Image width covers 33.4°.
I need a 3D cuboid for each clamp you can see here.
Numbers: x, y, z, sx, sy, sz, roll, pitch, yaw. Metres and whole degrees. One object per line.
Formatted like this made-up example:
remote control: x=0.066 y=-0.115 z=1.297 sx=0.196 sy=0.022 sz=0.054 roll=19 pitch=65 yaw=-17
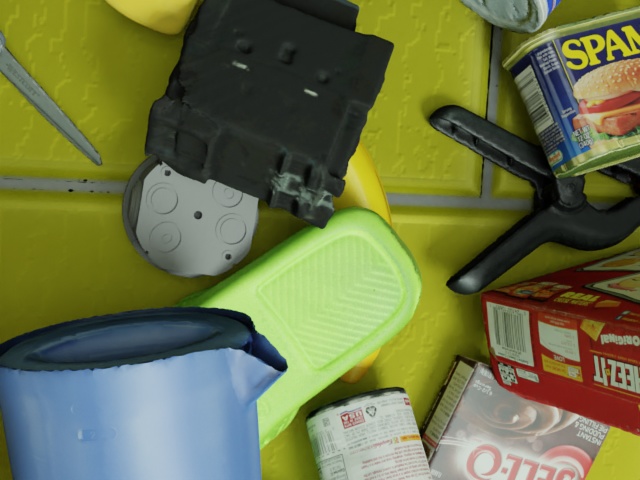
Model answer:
clamp: x=0.148 y=-0.040 z=0.695 sx=0.171 sy=0.039 sz=0.120 roll=-13 pitch=94 yaw=-18

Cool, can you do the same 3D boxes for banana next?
banana: x=0.011 y=-0.009 z=0.667 sx=0.069 sy=0.037 sz=0.198 roll=-20 pitch=99 yaw=7

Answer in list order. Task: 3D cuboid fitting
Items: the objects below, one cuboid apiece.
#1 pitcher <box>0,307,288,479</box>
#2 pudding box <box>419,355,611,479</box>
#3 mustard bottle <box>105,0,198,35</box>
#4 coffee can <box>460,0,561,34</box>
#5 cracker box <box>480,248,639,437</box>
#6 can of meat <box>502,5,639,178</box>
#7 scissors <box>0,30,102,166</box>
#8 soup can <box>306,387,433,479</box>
pitcher: x=-0.099 y=0.161 z=0.553 sx=0.144 sy=0.149 sz=0.243 roll=-9 pitch=99 yaw=-31
pudding box: x=0.124 y=0.137 z=0.706 sx=0.113 sy=0.039 sz=0.090 roll=26 pitch=90 yaw=-15
mustard bottle: x=-0.148 y=-0.195 z=0.593 sx=0.191 sy=0.058 sz=0.096 roll=23 pitch=104 yaw=-14
coffee can: x=0.137 y=-0.210 z=0.639 sx=0.102 sy=0.103 sz=0.140 roll=43 pitch=85 yaw=-14
cracker box: x=0.232 y=0.048 z=0.639 sx=0.213 sy=0.164 sz=0.072 roll=-13 pitch=99 yaw=-24
can of meat: x=0.178 y=-0.092 z=0.669 sx=0.102 sy=0.057 sz=0.084 roll=-17 pitch=81 yaw=-20
scissors: x=-0.184 y=-0.129 z=0.592 sx=0.201 sy=0.016 sz=0.096 roll=36 pitch=126 yaw=-13
soup can: x=0.035 y=0.149 z=0.653 sx=0.068 sy=0.068 sz=0.102 roll=-12 pitch=72 yaw=-13
